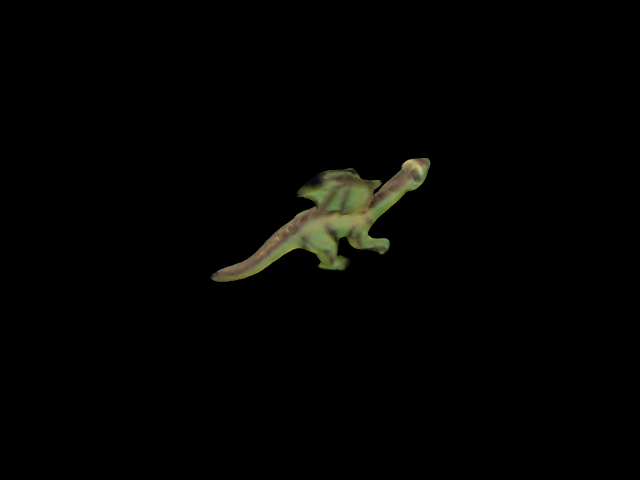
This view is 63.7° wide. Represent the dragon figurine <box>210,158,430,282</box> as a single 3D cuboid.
[{"bbox_3d":[0.003,-0.043,0.850,0.412,0.124,0.237,-20,-30,-12],"label":"dragon figurine"}]
